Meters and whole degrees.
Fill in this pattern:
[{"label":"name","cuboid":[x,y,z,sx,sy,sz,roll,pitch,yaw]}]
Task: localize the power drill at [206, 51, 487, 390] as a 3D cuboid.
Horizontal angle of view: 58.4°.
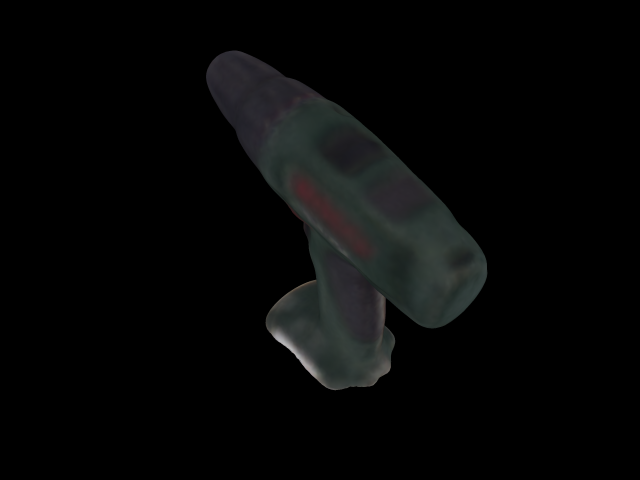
[{"label":"power drill","cuboid":[0.004,0.001,0.400,0.076,0.208,0.228,-33,54,-29]}]
